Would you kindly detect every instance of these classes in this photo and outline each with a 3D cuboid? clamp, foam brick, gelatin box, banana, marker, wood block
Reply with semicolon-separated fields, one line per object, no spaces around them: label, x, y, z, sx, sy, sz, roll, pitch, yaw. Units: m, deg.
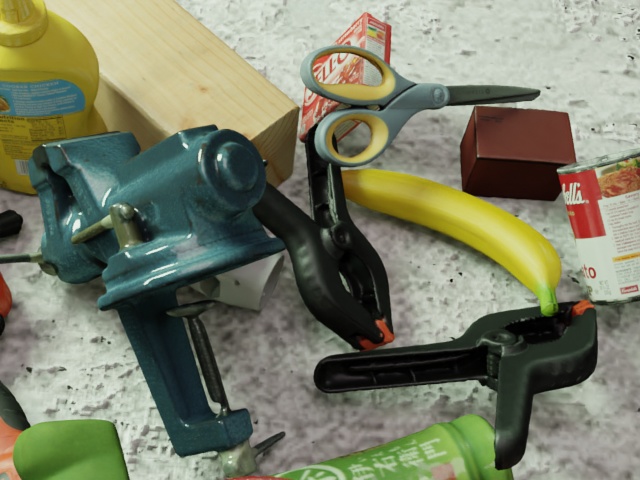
clamp;0.111;0.081;0.717;0.165;0.036;0.209;14;25;39
foam brick;0.153;-0.068;0.833;0.078;0.051;0.053;4;58;-3
gelatin box;0.019;-0.122;0.831;0.030;0.089;0.073;21;56;-25
clamp;-0.005;0.001;0.744;0.120;0.039;0.171;-16;78;-42
banana;0.102;-0.012;0.790;0.198;0.037;0.069;29;26;23
marker;-0.256;0.003;0.741;0.020;0.020;0.120;40;36;17
wood block;-0.120;-0.114;0.811;0.206;0.091;0.090;41;64;18

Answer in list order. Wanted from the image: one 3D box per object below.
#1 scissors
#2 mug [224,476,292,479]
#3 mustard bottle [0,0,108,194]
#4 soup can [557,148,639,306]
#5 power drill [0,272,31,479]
scissors;0.075;-0.088;0.786;0.201;0.016;0.096;12;86;-25
mug;-0.033;0.181;0.565;0.117;0.081;0.093;-2;7;36
mustard bottle;-0.201;-0.106;0.738;0.096;0.192;0.058;1;59;-5
soup can;0.216;-0.010;0.770;0.068;0.069;0.102;-16;94;-15
power drill;-0.259;0.114;0.678;0.184;0.057;0.188;-26;65;-20
